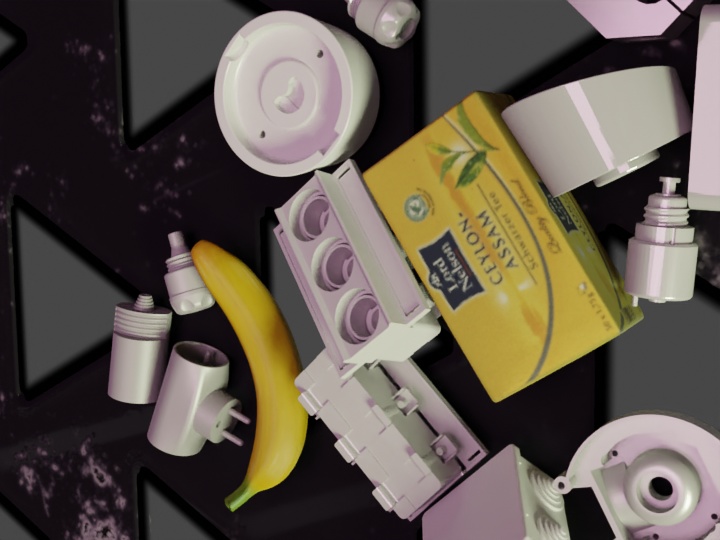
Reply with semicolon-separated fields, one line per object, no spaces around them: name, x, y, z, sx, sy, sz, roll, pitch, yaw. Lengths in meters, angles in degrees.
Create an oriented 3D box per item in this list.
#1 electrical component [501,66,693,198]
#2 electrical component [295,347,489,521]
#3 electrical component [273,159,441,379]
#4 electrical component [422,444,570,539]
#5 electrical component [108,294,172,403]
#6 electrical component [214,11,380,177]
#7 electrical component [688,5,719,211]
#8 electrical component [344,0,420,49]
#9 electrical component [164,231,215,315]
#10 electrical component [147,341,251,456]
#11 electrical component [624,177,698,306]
electrical component;0.140;-0.084;0.621;0.099;0.099;0.064;-27;90;28
electrical component;0.016;0.104;0.731;0.121;0.063;0.078;50;116;14
electrical component;0.000;0.000;0.712;0.079;0.063;0.121;-41;59;27
electrical component;0.087;0.175;0.684;0.048;0.099;0.100;37;116;-19
electrical component;-0.171;0.058;0.838;0.043;0.043;0.081;13;103;26
electrical component;-0.038;-0.119;0.733;0.108;0.060;0.108;4;98;28
electrical component;0.221;-0.087;0.588;0.057;0.078;0.113;6;99;31
electrical component;0.008;-0.175;0.717;0.061;0.035;0.035;37;112;23
electrical component;-0.132;0.001;0.815;0.035;0.035;0.061;-19;85;29
electrical component;-0.117;0.105;0.814;0.079;0.043;0.077;26;108;23
electrical component;0.181;-0.016;0.640;0.040;0.040;0.078;8;100;27
